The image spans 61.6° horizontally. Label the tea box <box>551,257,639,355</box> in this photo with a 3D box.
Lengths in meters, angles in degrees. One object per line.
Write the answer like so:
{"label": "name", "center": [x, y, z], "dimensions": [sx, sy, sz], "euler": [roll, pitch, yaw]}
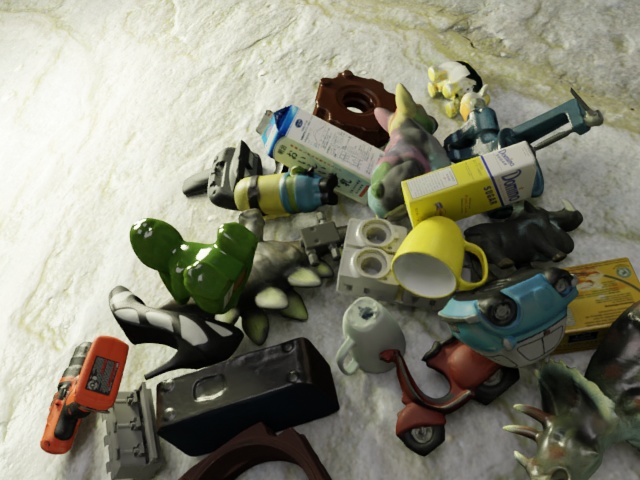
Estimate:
{"label": "tea box", "center": [0.333, 0.092, 0.713], "dimensions": [0.170, 0.068, 0.098], "euler": [-9, 53, 11]}

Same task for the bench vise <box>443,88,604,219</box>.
{"label": "bench vise", "center": [0.320, -0.157, 0.854], "dimensions": [0.241, 0.128, 0.223], "euler": [-28, 48, 43]}

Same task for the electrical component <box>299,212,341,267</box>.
{"label": "electrical component", "center": [-0.002, -0.003, 0.849], "dimensions": [0.063, 0.021, 0.094], "euler": [-13, 57, -9]}

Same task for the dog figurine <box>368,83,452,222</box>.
{"label": "dog figurine", "center": [0.134, -0.148, 0.887], "dimensions": [0.191, 0.108, 0.219], "euler": [-10, 69, -32]}

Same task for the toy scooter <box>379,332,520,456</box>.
{"label": "toy scooter", "center": [0.155, 0.174, 0.700], "dimensions": [0.184, 0.075, 0.135], "euler": [-36, 65, -4]}

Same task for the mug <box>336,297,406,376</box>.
{"label": "mug", "center": [0.062, 0.134, 0.753], "dimensions": [0.109, 0.107, 0.081], "euler": [-37, 49, -13]}

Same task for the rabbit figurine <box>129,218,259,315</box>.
{"label": "rabbit figurine", "center": [-0.186, 0.025, 0.767], "dimensions": [0.170, 0.159, 0.121], "euler": [27, 65, 6]}

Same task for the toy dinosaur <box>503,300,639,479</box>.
{"label": "toy dinosaur", "center": [0.379, 0.134, 0.593], "dimensions": [0.405, 0.131, 0.192], "euler": [-47, 59, -4]}

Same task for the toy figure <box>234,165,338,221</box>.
{"label": "toy figure", "center": [-0.062, -0.083, 0.927], "dimensions": [0.180, 0.089, 0.082], "euler": [-1, 75, 26]}

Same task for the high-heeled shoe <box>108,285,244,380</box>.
{"label": "high-heeled shoe", "center": [-0.220, 0.110, 0.798], "dimensions": [0.145, 0.086, 0.249], "euler": [-27, 43, -19]}

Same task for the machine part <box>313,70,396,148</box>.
{"label": "machine part", "center": [0.069, -0.255, 1.050], "dimensions": [0.179, 0.056, 0.179], "euler": [6, 54, -9]}

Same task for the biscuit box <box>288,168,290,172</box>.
{"label": "biscuit box", "center": [-0.016, -0.161, 1.045], "dimensions": [0.063, 0.059, 0.203], "euler": [-5, 52, 17]}

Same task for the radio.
{"label": "radio", "center": [-0.100, 0.215, 0.731], "dimensions": [0.230, 0.131, 0.073], "euler": [-20, 51, 4]}

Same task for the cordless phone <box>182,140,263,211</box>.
{"label": "cordless phone", "center": [-0.209, -0.108, 1.075], "dimensions": [0.184, 0.088, 0.147], "euler": [-18, 49, 21]}

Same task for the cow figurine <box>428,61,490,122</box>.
{"label": "cow figurine", "center": [0.282, -0.284, 1.034], "dimensions": [0.098, 0.068, 0.167], "euler": [-22, 50, -5]}

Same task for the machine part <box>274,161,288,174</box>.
{"label": "machine part", "center": [-0.081, -0.120, 1.035], "dimensions": [0.039, 0.084, 0.139], "euler": [20, 68, 2]}

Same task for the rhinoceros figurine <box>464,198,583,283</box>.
{"label": "rhinoceros figurine", "center": [0.298, -0.002, 0.783], "dimensions": [0.190, 0.073, 0.112], "euler": [-13, 61, -15]}

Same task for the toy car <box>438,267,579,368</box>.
{"label": "toy car", "center": [0.231, 0.096, 0.640], "dimensions": [0.162, 0.109, 0.103], "euler": [-18, 91, -13]}

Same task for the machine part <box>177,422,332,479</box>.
{"label": "machine part", "center": [-0.074, 0.344, 0.652], "dimensions": [0.201, 0.087, 0.201], "euler": [-34, 50, -6]}

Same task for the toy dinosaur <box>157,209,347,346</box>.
{"label": "toy dinosaur", "center": [-0.091, 0.055, 0.882], "dimensions": [0.471, 0.105, 0.199], "euler": [-31, 57, -8]}
